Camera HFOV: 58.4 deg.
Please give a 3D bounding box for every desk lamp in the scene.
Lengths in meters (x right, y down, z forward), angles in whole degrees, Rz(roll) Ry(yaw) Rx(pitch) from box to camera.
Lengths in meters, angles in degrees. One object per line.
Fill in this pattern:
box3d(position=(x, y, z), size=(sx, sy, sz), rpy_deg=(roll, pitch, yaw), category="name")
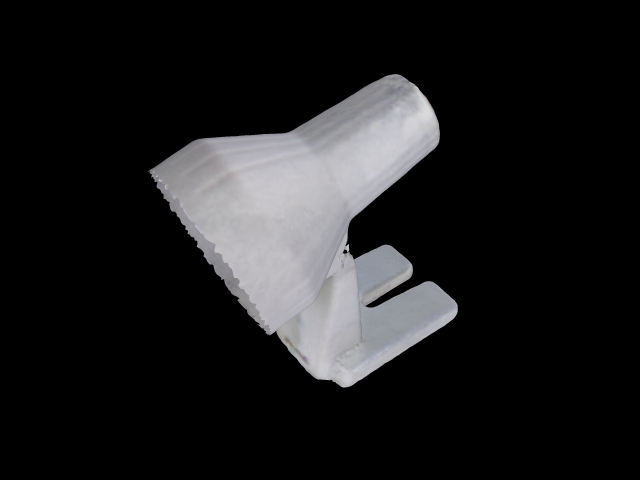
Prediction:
box3d(position=(0.004, 0.001, 0.400), size=(0.204, 0.214, 0.117), rpy_deg=(-26, 49, -25), category="desk lamp")
